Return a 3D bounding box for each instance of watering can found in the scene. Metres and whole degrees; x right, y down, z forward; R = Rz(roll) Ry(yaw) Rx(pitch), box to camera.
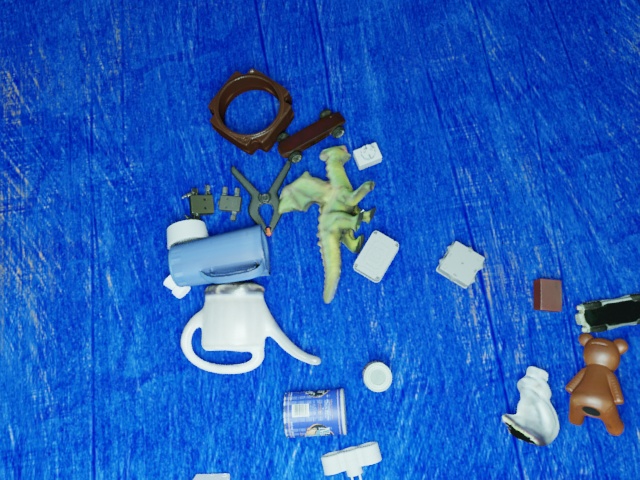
[{"bbox_3d":[-0.171,0.213,1.273,0.347,0.103,0.227,-2,76,4],"label":"watering can"}]

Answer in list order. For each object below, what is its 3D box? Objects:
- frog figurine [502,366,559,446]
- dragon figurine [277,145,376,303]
[{"bbox_3d":[0.502,0.382,1.186,0.136,0.123,0.161,46,73,-21],"label":"frog figurine"},{"bbox_3d":[0.004,-0.067,1.337,0.244,0.120,0.414,21,76,17],"label":"dragon figurine"}]
